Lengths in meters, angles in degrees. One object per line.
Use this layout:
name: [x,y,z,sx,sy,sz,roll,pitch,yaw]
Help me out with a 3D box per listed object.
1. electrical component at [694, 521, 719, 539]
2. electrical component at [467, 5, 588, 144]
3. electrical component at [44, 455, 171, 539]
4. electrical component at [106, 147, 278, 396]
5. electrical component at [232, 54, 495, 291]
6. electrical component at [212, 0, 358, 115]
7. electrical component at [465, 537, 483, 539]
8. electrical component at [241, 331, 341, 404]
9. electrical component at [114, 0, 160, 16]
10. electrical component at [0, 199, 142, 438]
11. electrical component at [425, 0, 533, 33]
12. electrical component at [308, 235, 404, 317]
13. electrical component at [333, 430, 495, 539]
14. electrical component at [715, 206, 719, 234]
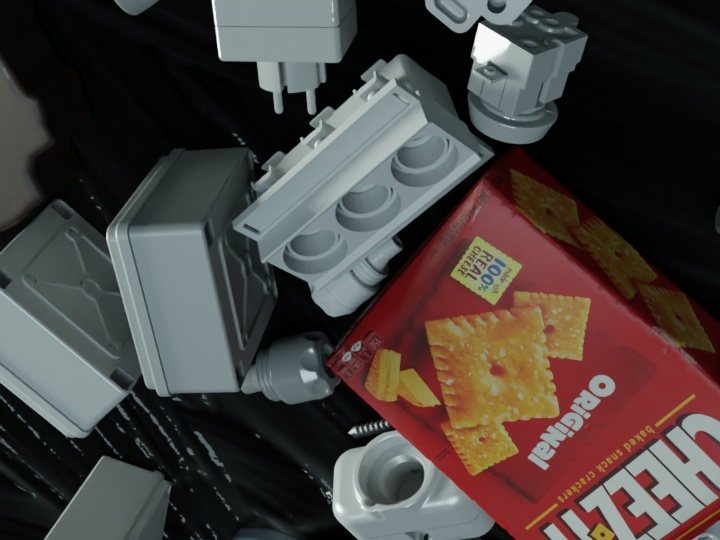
electrical component: [0.209,0.160,0.662,0.062,0.061,0.096,37,147,-13]
electrical component: [0.082,-0.099,0.553,0.048,0.066,0.055,39,137,30]
electrical component: [-0.184,0.208,0.758,0.056,0.108,0.108,18,122,5]
electrical component: [-0.091,-0.001,0.616,0.056,0.108,0.108,-2,119,11]
electrical component: [-0.001,-0.053,0.582,0.121,0.063,0.079,-38,135,26]
electrical component: [-0.037,-0.118,0.571,0.066,0.047,0.076,3,121,11]
electrical component: [0.083,0.250,0.737,0.109,0.056,0.108,30,124,18]
electrical component: [-0.047,0.064,0.682,0.062,0.043,0.043,-15,115,21]
electrical component: [-0.099,-0.165,0.563,0.065,0.044,0.044,-18,114,16]
electrical component: [-0.178,0.027,0.652,0.109,0.108,0.056,43,117,-13]
electrical component: [0.067,-0.158,0.520,0.058,0.057,0.078,37,121,-10]
electrical component: [0.000,0.000,0.640,0.061,0.035,0.035,-38,106,25]
electrical component: [0.033,0.140,0.691,0.095,0.053,0.059,-14,140,20]
electrical component: [0.260,-0.041,0.547,0.074,0.052,0.138,41,120,-12]
